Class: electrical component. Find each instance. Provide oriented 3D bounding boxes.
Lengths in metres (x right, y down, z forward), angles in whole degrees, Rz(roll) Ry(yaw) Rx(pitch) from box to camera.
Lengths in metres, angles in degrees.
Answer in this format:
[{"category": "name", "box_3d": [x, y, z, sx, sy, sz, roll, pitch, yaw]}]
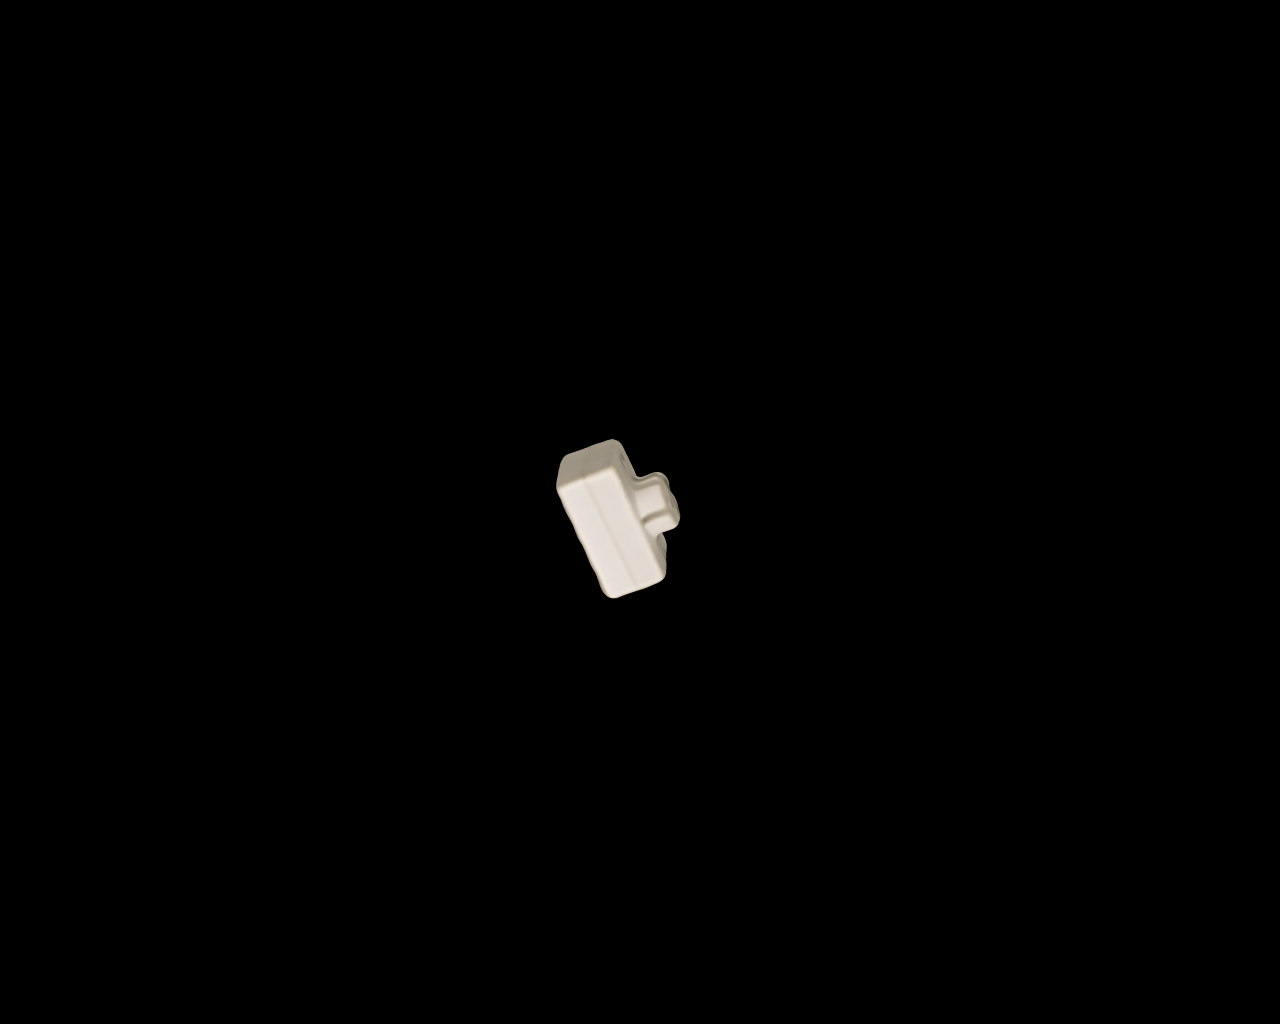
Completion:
[{"category": "electrical component", "box_3d": [0.001, -0.003, 0.650, 0.076, 0.083, 0.047, -20, 24, 9]}]
